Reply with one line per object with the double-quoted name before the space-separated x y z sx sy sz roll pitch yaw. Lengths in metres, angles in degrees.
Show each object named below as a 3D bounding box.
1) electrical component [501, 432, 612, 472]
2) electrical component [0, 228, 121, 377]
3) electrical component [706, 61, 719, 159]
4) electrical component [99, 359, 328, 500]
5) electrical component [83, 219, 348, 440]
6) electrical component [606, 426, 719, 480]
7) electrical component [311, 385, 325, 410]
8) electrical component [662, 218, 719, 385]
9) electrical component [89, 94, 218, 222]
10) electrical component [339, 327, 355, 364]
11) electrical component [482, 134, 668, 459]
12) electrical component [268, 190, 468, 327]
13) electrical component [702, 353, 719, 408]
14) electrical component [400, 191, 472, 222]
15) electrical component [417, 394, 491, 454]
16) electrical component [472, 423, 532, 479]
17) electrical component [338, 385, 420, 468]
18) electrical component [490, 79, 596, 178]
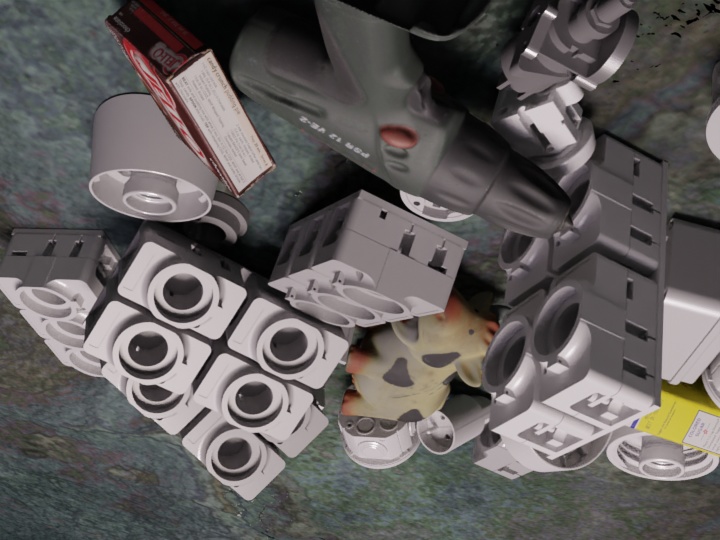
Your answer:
"electrical component" 0.173 0.128 0.949 0.099 0.099 0.064 26 151 -20
"electrical component" -0.252 0.033 0.974 0.089 0.061 0.150 2 145 16
"electrical component" 0.245 -0.097 0.629 0.080 0.051 0.080 9 146 6
"electrical component" -0.128 0.106 0.956 0.186 0.105 0.060 46 178 -22
"electrical component" -0.115 0.053 0.870 0.186 0.060 0.105 28 104 -21
"electrical component" 0.277 0.155 0.983 0.108 0.060 0.108 9 146 6
"electrical component" -0.098 0.113 1.040 0.121 0.078 0.063 27 122 -21
"electrical component" 0.237 0.025 0.789 0.057 0.078 0.113 15 147 2
"electrical component" -0.152 -0.078 0.798 0.099 0.064 0.099 5 159 2
"electrical component" -0.050 0.056 0.962 0.081 0.042 0.064 23 147 -15
"electrical component" 0.141 0.014 0.705 0.060 0.186 0.105 24 145 -17
"electrical component" 0.000 0.000 0.802 0.089 0.061 0.150 25 164 -18
"electrical component" 0.314 0.078 0.842 0.080 0.080 0.051 14 141 -2
"electrical component" 0.058 -0.068 0.736 0.055 0.047 0.055 9 147 6
"electrical component" 0.095 0.141 1.021 0.043 0.043 0.081 -23 176 41
"electrical component" 0.152 0.160 1.041 0.056 0.050 0.089 26 144 -20
"electrical component" 0.018 0.147 1.041 0.080 0.080 0.051 2 140 15
"electrical component" 0.119 -0.092 0.684 0.066 0.048 0.055 -16 130 36
